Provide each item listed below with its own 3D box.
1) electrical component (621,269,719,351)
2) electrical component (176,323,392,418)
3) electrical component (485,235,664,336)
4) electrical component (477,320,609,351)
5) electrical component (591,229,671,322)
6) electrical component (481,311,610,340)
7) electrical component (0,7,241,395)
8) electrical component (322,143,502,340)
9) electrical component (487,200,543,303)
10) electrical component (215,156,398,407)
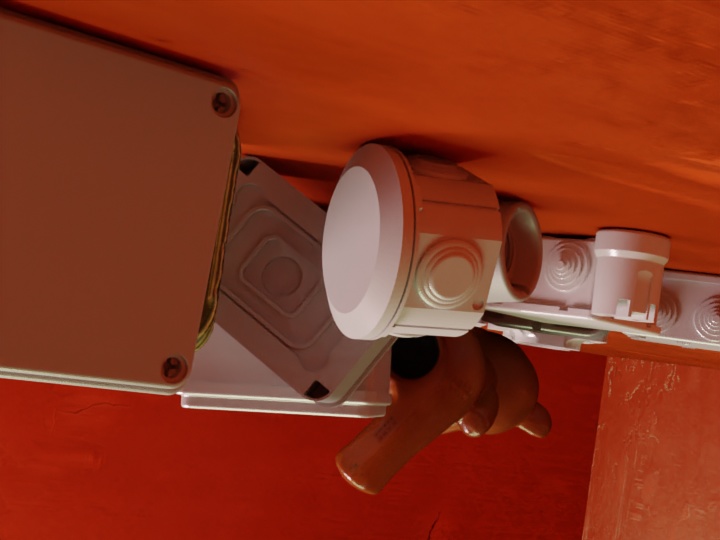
[{"bbox_3d":[0.235,0.030,0.765,0.100,0.048,0.100,7,176,21],"label":"electrical component"},{"bbox_3d":[-0.039,0.054,0.619,0.109,0.056,0.108,2,173,7],"label":"electrical component"},{"bbox_3d":[0.133,0.009,0.675,0.100,0.048,0.100,5,175,42],"label":"electrical component"},{"bbox_3d":[0.111,0.027,0.911,0.186,0.060,0.105,9,176,3],"label":"electrical component"},{"bbox_3d":[0.147,0.003,0.589,0.040,0.046,0.040,9,176,1],"label":"electrical component"},{"bbox_3d":[0.134,0.018,0.768,0.095,0.053,0.059,7,176,18],"label":"electrical component"},{"bbox_3d":[-0.104,-0.021,0.348,0.109,0.108,0.056,12,178,-36],"label":"electrical component"},{"bbox_3d":[0.019,-0.010,0.447,0.051,0.080,0.080,5,178,-23],"label":"electrical component"},{"bbox_3d":[0.061,-0.010,0.544,0.047,0.055,0.055,1,173,33],"label":"electrical component"},{"bbox_3d":[-0.034,0.007,0.539,0.113,0.078,0.057,39,178,11],"label":"electrical component"}]
